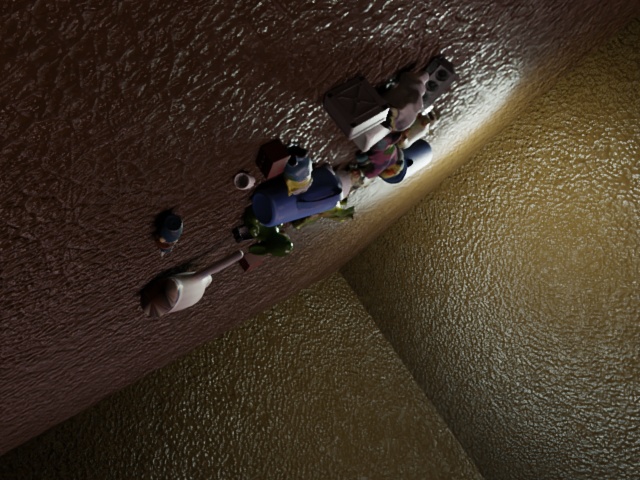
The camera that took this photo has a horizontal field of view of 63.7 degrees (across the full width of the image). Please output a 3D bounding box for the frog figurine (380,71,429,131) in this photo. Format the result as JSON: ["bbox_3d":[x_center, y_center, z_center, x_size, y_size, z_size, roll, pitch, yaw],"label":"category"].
[{"bbox_3d":[0.215,-0.361,1.326,0.161,0.121,0.138,-41,-156,-17],"label":"frog figurine"}]

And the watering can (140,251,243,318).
[{"bbox_3d":[-0.409,0.138,1.595,0.344,0.105,0.225,-38,169,20],"label":"watering can"}]

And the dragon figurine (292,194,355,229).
[{"bbox_3d":[0.006,-0.100,1.989,0.243,0.124,0.404,-16,165,-7],"label":"dragon figurine"}]
